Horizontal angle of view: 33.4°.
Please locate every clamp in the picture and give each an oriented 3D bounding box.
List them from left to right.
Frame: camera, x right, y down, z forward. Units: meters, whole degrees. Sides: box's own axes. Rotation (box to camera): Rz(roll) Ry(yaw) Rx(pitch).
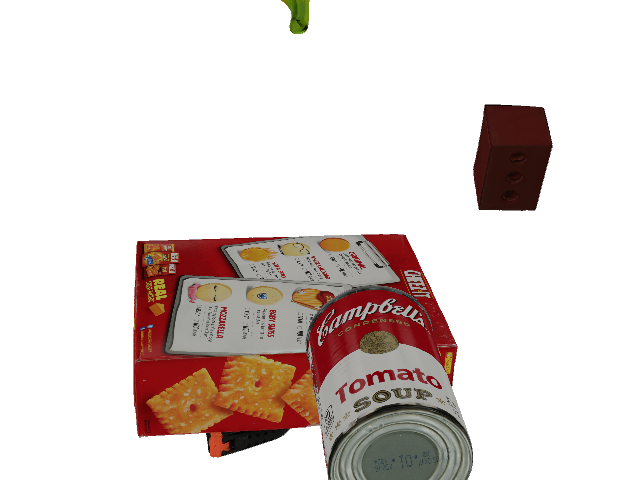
[{"bbox_3d":[-0.047,0.158,1.096,0.165,0.036,0.209,11,27,15],"label":"clamp"}]

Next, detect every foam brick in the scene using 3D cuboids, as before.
[{"bbox_3d":[0.164,-0.071,0.917,0.053,0.051,0.078,1,-43,-1],"label":"foam brick"}]

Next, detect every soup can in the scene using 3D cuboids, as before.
[{"bbox_3d":[0.031,0.077,0.519,0.068,0.068,0.102,0,29,-7],"label":"soup can"}]

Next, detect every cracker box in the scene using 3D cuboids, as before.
[{"bbox_3d":[-0.027,0.064,0.773,0.213,0.072,0.164,-1,28,-9],"label":"cracker box"}]

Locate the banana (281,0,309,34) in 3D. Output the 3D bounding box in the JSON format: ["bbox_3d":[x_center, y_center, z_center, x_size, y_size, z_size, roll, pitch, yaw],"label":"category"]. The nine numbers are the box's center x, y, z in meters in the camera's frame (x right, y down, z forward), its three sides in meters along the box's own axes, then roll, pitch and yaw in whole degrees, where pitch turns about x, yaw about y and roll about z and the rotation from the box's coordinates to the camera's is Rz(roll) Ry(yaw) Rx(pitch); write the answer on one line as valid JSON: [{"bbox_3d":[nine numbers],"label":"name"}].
[{"bbox_3d":[-0.075,-0.181,0.670,0.198,0.069,0.037,20,-34,30],"label":"banana"}]
